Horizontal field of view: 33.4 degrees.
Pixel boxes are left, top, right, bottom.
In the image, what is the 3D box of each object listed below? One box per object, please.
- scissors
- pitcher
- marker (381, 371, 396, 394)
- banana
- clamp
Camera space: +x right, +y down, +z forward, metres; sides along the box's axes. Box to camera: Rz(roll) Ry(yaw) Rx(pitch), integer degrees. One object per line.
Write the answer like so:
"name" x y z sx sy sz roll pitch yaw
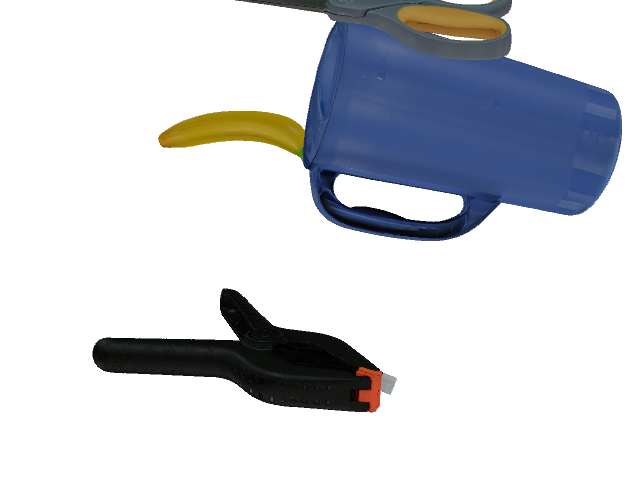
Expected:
"scissors" 0.031 -0.152 0.668 0.202 0.016 0.096 20 44 25
"pitcher" 0.110 -0.086 0.865 0.242 0.149 0.145 13 41 -9
"marker" 0.020 0.128 1.103 0.121 0.020 0.020 22 2 6
"banana" -0.096 -0.130 1.294 0.198 0.037 0.069 8 40 15
"clamp" -0.042 0.083 0.813 0.210 0.036 0.164 11 20 25
